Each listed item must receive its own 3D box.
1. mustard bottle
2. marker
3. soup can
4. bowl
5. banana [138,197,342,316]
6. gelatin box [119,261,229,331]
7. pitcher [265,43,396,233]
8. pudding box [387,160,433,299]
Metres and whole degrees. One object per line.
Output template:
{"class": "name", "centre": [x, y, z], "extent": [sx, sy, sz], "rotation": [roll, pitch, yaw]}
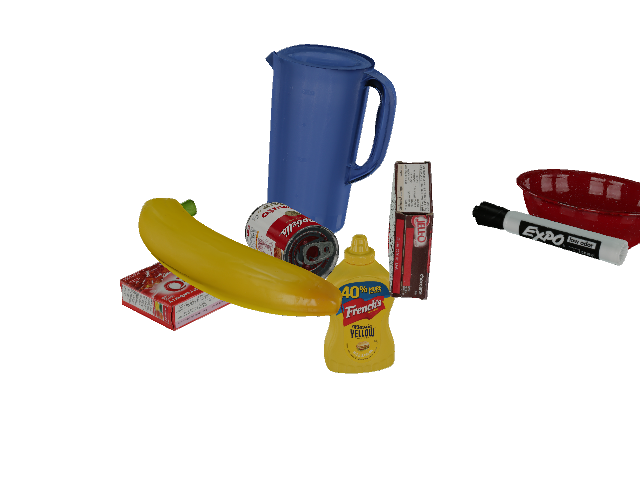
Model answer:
{"class": "mustard bottle", "centre": [0.053, 0.083, 1.444], "extent": [0.096, 0.192, 0.058], "rotation": [-3, 21, -7]}
{"class": "marker", "centre": [0.169, -0.007, 0.799], "extent": [0.121, 0.020, 0.020], "rotation": [18, 10, 32]}
{"class": "soup can", "centre": [-0.033, 0.002, 1.185], "extent": [0.068, 0.068, 0.102], "rotation": [0, 17, -30]}
{"class": "bowl", "centre": [0.280, -0.027, 1.106], "extent": [0.162, 0.055, 0.162], "rotation": [5, 19, -2]}
{"class": "banana", "centre": [-0.067, 0.006, 0.686], "extent": [0.069, 0.037, 0.198], "rotation": [-16, 30, -30]}
{"class": "gelatin box", "centre": [-0.127, 0.043, 0.979], "extent": [0.073, 0.030, 0.089], "rotation": [22, 34, 37]}
{"class": "pitcher", "centre": [0.002, -0.130, 1.414], "extent": [0.144, 0.243, 0.149], "rotation": [-2, 24, -19]}
{"class": "pudding box", "centre": [0.084, -0.012, 0.995], "extent": [0.039, 0.090, 0.113], "rotation": [3, 29, 1]}
